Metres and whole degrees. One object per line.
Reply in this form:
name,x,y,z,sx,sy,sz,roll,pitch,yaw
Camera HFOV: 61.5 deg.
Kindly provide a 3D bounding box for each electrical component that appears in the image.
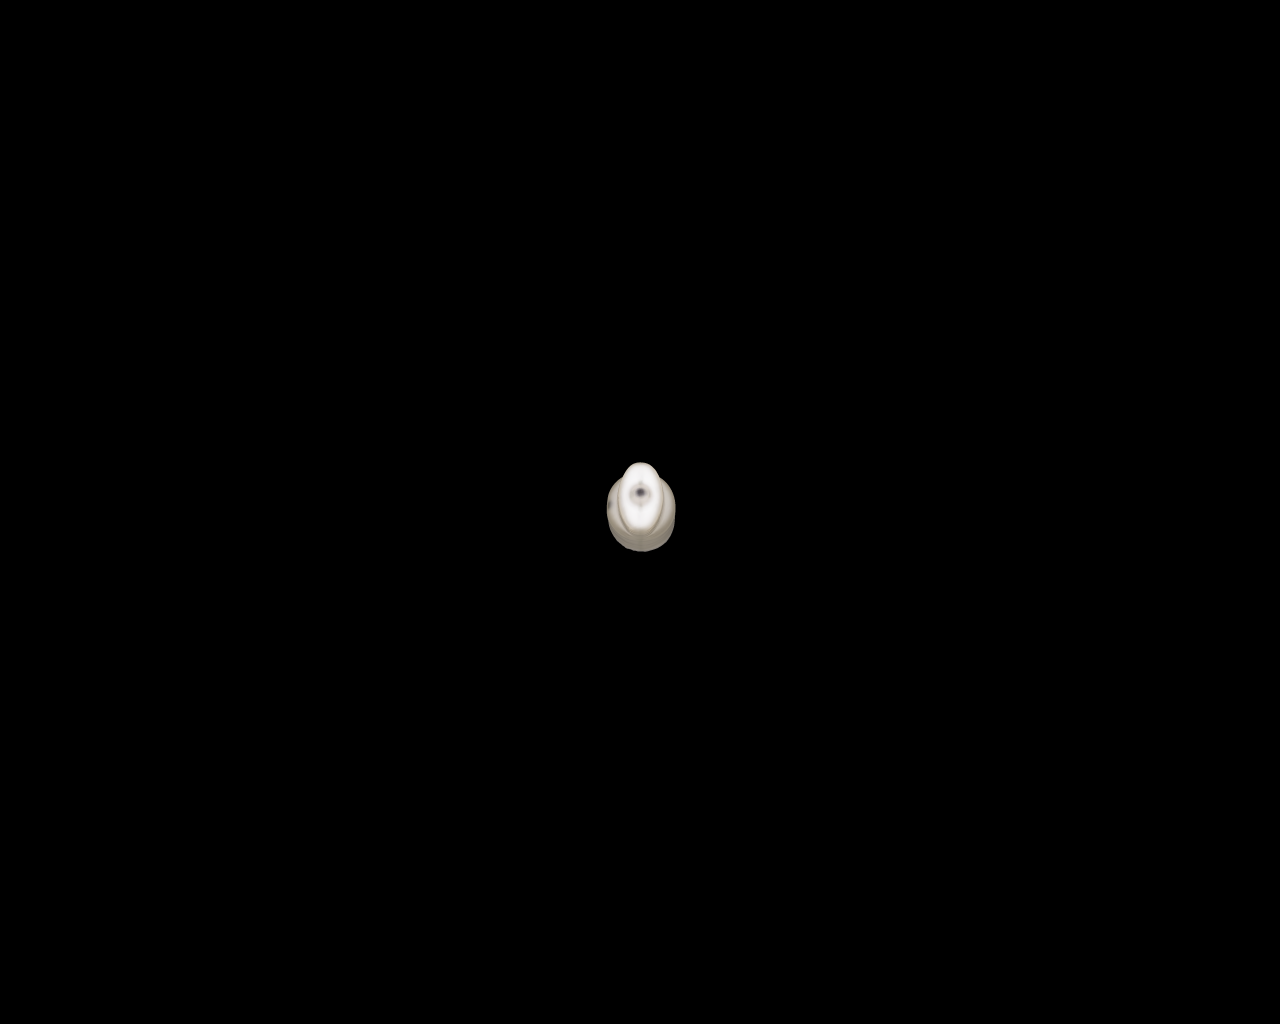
electrical component,0.001,-0.003,0.650,0.043,0.043,0.081,0,-13,0
